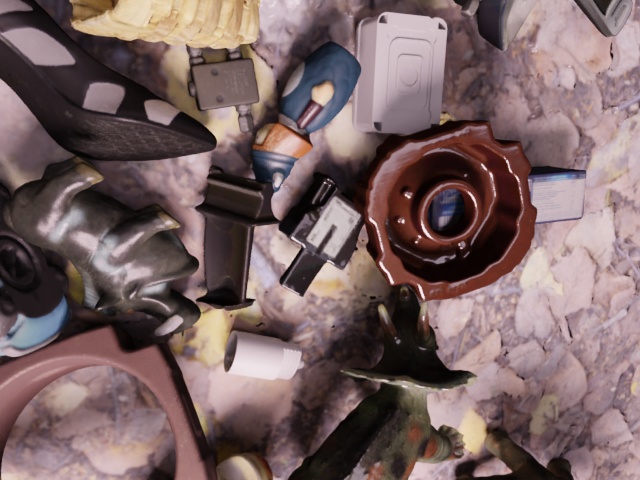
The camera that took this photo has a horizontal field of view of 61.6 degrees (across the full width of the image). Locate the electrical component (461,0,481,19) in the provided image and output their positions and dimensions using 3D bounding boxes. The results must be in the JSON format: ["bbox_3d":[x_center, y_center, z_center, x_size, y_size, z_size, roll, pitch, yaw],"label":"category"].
[{"bbox_3d":[0.148,-0.261,0.475,0.078,0.045,0.102,34,86,-40],"label":"electrical component"}]

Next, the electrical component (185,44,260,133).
[{"bbox_3d":[-0.092,-0.145,0.504,0.063,0.021,0.093,-14,107,-16],"label":"electrical component"}]

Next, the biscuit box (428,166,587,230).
[{"bbox_3d":[0.199,-0.047,0.607,0.203,0.063,0.059,-6,104,-18],"label":"biscuit box"}]

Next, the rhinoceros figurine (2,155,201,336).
[{"bbox_3d":[-0.175,0.012,0.471,0.112,0.073,0.190,-51,122,-10],"label":"rhinoceros figurine"}]

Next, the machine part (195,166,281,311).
[{"bbox_3d":[-0.084,0.004,0.518,0.084,0.039,0.138,17,109,19],"label":"machine part"}]

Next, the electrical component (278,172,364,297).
[{"bbox_3d":[-0.001,-0.002,0.553,0.075,0.048,0.119,30,91,-22],"label":"electrical component"}]

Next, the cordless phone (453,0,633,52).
[{"bbox_3d":[0.250,-0.252,0.573,0.184,0.089,0.146,30,90,-27],"label":"cordless phone"}]

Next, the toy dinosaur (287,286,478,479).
[{"bbox_3d":[0.029,0.234,0.533,0.405,0.131,0.192,-51,142,-16],"label":"toy dinosaur"}]

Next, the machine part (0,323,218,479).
[{"bbox_3d":[-0.203,0.189,0.459,0.201,0.087,0.201,-22,76,-13],"label":"machine part"}]

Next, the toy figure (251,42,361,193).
[{"bbox_3d":[-0.021,-0.114,0.516,0.058,0.064,0.154,36,93,14],"label":"toy figure"}]

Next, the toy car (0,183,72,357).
[{"bbox_3d":[-0.288,0.028,0.432,0.103,0.109,0.161,-27,101,6],"label":"toy car"}]

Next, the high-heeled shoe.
[{"bbox_3d":[-0.205,-0.154,0.452,0.248,0.086,0.145,8,70,-37],"label":"high-heeled shoe"}]

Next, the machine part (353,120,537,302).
[{"bbox_3d":[0.121,-0.029,0.521,0.179,0.056,0.179,-3,106,-9],"label":"machine part"}]

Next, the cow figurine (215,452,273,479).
[{"bbox_3d":[-0.124,0.290,0.544,0.195,0.086,0.127,-42,156,7],"label":"cow figurine"}]

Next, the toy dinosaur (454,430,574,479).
[{"bbox_3d":[0.261,0.316,0.628,0.471,0.199,0.105,21,91,-28],"label":"toy dinosaur"}]
